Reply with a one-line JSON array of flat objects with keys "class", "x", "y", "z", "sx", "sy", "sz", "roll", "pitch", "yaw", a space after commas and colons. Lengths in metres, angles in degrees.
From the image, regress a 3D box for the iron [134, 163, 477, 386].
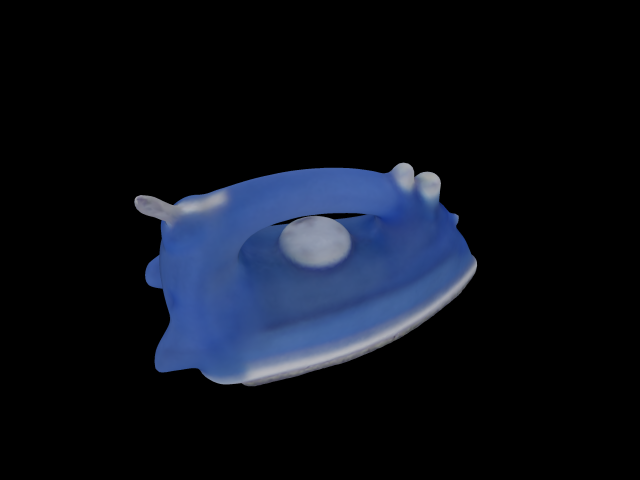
[{"class": "iron", "x": 0.004, "y": 0.001, "z": 0.400, "sx": 0.258, "sy": 0.141, "sz": 0.118, "roll": -13, "pitch": 47, "yaw": -12}]
